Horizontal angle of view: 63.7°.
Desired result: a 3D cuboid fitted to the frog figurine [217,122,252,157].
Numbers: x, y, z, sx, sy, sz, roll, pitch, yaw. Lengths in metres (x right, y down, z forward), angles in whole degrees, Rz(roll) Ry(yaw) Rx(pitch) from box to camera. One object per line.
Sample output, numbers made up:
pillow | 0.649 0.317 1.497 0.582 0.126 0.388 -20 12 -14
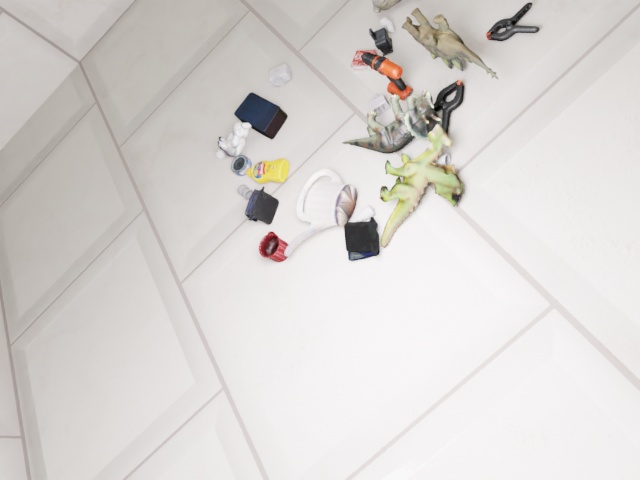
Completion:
frog figurine | -0.343 -0.427 2.167 0.158 0.122 0.139 -29 8 13

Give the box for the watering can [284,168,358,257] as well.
watering can | 0.005 -0.091 1.805 0.225 0.352 0.102 9 -17 33

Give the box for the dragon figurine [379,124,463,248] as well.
dragon figurine | 0.328 -0.163 1.638 0.243 0.410 0.122 8 0 33
